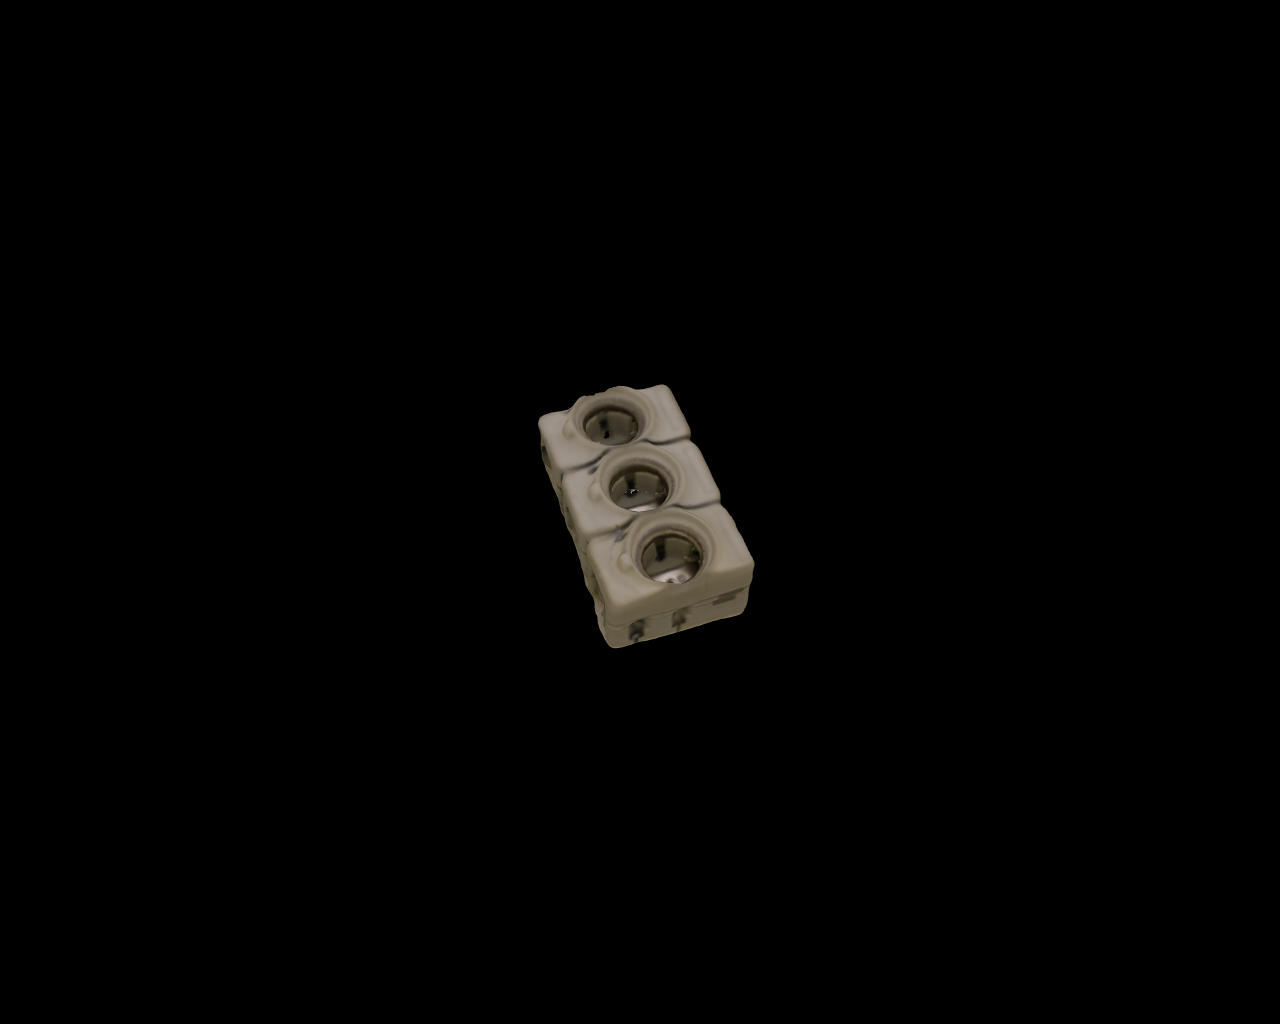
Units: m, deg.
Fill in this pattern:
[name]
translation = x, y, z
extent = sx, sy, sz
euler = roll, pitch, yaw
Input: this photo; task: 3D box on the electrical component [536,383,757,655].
[electrical component]
translation = 0.001, -0.003, 0.650
extent = 0.089, 0.150, 0.061
euler = -15, -36, -11
